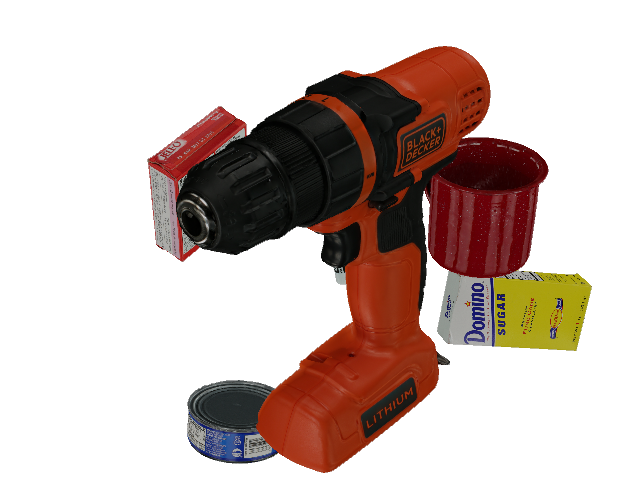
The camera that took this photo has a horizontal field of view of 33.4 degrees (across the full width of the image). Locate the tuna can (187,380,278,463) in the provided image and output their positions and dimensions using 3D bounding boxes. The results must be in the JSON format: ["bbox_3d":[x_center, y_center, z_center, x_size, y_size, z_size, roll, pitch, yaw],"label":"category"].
[{"bbox_3d":[-0.069,0.152,0.898,0.086,0.034,0.086,4,20,-2],"label":"tuna can"}]

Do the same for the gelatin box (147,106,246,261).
[{"bbox_3d":[-0.085,-0.040,0.754,0.030,0.089,0.073,31,54,23],"label":"gelatin box"}]

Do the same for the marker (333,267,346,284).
[{"bbox_3d":[0.016,-0.007,1.186,0.020,0.121,0.020,-10,28,5],"label":"marker"}]

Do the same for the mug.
[{"bbox_3d":[0.119,-0.029,0.841,0.093,0.081,0.117,-21,37,-30],"label":"mug"}]

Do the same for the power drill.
[{"bbox_3d":[0.009,0.015,0.499,0.057,0.188,0.184,29,41,33],"label":"power drill"}]

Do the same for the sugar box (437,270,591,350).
[{"bbox_3d":[0.240,0.085,1.324,0.176,0.093,0.048,3,19,-16],"label":"sugar box"}]
